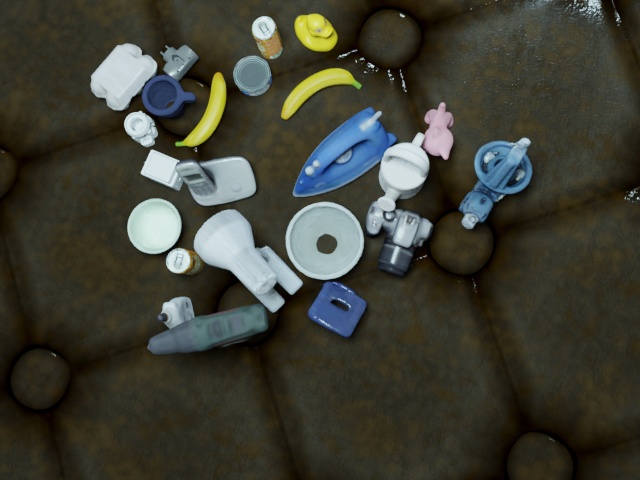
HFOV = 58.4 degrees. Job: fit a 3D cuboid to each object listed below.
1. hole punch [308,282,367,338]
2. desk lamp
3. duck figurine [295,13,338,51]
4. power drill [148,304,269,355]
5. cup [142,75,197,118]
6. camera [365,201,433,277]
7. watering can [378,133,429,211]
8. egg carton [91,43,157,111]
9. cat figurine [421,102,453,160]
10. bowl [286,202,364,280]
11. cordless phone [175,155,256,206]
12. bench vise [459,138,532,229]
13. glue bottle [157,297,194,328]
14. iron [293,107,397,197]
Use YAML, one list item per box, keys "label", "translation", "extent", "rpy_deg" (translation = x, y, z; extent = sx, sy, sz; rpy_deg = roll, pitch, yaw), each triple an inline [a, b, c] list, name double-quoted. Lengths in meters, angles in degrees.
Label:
- label: "hole punch"
  translation: [0.037, 0.145, 1.223]
  extent: [0.108, 0.091, 0.101]
  rpy_deg: [27, 87, 6]
- label: "desk lamp"
  translation: [-0.143, 0.046, 1.183]
  extent: [0.203, 0.213, 0.118]
  rpy_deg: [44, 89, 7]
- label: "duck figurine"
  translation: [-0.011, -0.480, 1.290]
  extent: [0.104, 0.086, 0.077]
  rpy_deg: [32, 87, 7]
- label: "power drill"
  translation: [-0.211, 0.186, 1.177]
  extent: [0.229, 0.208, 0.075]
  rpy_deg: [-17, 83, 2]
- label: "cup"
  translation: [-0.328, -0.312, 1.291]
  extent: [0.117, 0.095, 0.092]
  rpy_deg: [2, 84, 4]
- label: "camera"
  translation: [0.156, 0.001, 1.224]
  extent: [0.143, 0.101, 0.137]
  rpy_deg: [19, 86, 6]
- label: "watering can"
  translation: [0.175, -0.142, 1.190]
  extent: [0.101, 0.194, 0.173]
  rpy_deg: [4, 85, 5]
- label: "egg carton"
  translation: [-0.451, -0.376, 1.319]
  extent: [0.107, 0.069, 0.150]
  rpy_deg: [39, 88, 7]
- label: "cat figurine"
  translation: [0.255, -0.232, 1.231]
  extent: [0.067, 0.118, 0.128]
  rpy_deg: [9, 85, 5]
- label: "bowl"
  translation: [0.011, 0.004, 1.247]
  extent: [0.167, 0.075, 0.167]
  rpy_deg: [0, 84, 4]
- label: "cordless phone"
  translation: [-0.222, -0.139, 1.221]
  extent: [0.147, 0.185, 0.094]
  rpy_deg: [-15, 83, 3]
- label: "bench vise"
  translation: [0.367, -0.117, 1.161]
  extent: [0.121, 0.220, 0.207]
  rpy_deg: [14, 85, 6]
- label: "glue bottle"
  translation: [-0.307, 0.159, 1.204]
  extent: [0.037, 0.173, 0.078]
  rpy_deg: [-11, 83, 3]
- label: "iron"
  translation: [0.039, -0.184, 1.230]
  extent: [0.258, 0.141, 0.118]
  rpy_deg: [-38, 83, 0]
